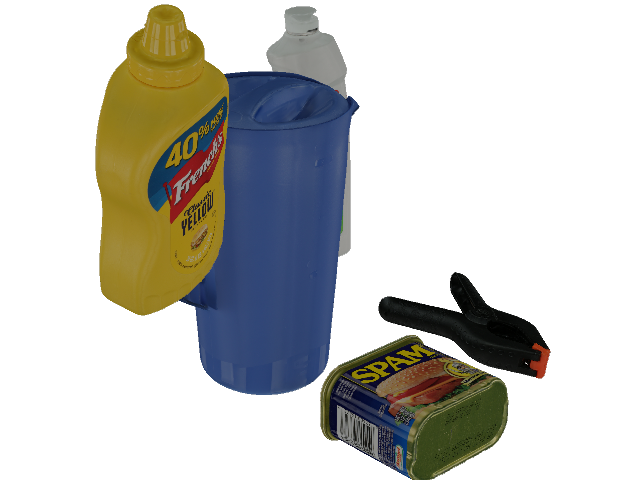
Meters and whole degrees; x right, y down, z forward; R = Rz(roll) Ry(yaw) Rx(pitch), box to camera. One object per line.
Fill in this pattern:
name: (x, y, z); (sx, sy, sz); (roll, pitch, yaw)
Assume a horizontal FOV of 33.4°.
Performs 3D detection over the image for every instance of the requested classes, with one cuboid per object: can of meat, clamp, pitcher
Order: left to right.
pitcher: (-0.053, -0.001, 0.838); (0.149, 0.243, 0.145); (5, 26, 8)
can of meat: (0.065, 0.113, 0.721); (0.101, 0.057, 0.084); (-18, 27, -39)
clamp: (0.155, 0.079, 1.038); (0.172, 0.039, 0.120); (26, 38, 32)

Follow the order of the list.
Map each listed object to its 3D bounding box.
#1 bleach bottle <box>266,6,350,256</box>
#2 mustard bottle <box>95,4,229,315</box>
bleach bottle: (-0.022, -0.099, 1.034); (0.102, 0.251, 0.068); (-14, 30, -21)
mustard bottle: (-0.089, -0.050, 0.614); (0.058, 0.192, 0.096); (27, 48, 18)
